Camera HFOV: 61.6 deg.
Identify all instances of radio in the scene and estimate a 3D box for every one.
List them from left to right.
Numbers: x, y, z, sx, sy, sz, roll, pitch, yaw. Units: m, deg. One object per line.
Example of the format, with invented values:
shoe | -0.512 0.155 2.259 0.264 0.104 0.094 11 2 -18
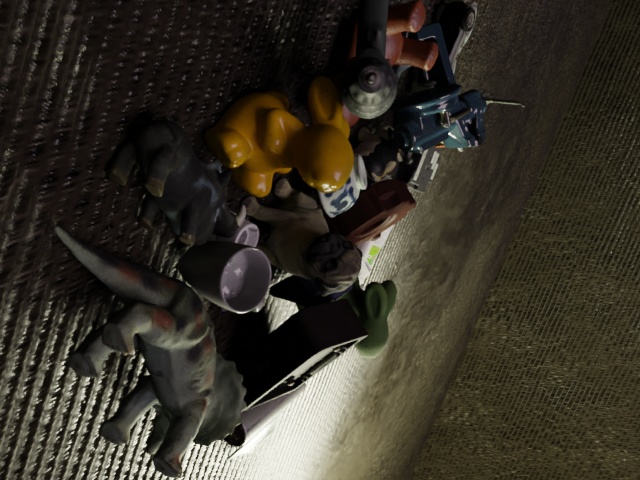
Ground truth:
radio | -0.039 0.183 0.852 0.131 0.073 0.229 -6 151 -47

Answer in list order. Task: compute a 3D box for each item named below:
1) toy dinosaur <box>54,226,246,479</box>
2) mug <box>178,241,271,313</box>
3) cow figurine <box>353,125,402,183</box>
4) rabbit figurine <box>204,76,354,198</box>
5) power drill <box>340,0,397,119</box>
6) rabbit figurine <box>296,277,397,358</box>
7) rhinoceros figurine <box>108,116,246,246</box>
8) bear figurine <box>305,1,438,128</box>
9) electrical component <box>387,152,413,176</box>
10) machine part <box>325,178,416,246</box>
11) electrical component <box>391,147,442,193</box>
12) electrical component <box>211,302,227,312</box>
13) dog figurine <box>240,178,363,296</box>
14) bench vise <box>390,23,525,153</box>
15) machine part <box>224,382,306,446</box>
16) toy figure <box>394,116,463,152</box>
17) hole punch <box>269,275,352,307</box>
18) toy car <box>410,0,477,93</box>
toy dinosaur | -0.184 0.132 0.653 0.192 0.131 0.404 -54 148 -56
mug | -0.120 0.046 0.681 0.081 0.107 0.109 -57 138 -22
cow figurine | 0.105 -0.155 0.943 0.167 0.098 0.068 -41 137 -39
rabbit figurine | -0.026 -0.115 0.663 0.162 0.173 0.121 -49 145 -22
power drill | 0.065 -0.246 0.631 0.232 0.086 0.207 -23 111 -86
rabbit figurine | 0.072 0.128 0.990 0.159 0.170 0.121 -46 163 21
rhinoceros figurine | -0.151 -0.056 0.606 0.112 0.073 0.190 -65 153 -24
bear figurine | 0.072 -0.241 0.788 0.196 0.132 0.120 -64 146 -16
electrical component | 0.146 -0.164 1.063 0.102 0.045 0.078 13 99 -62
machine part | 0.088 -0.041 0.954 0.179 0.056 0.179 -29 167 -8
electrical component | 0.210 -0.164 1.165 0.134 0.058 0.114 7 107 -62
electrical component | -0.135 0.059 0.771 0.063 0.021 0.093 -44 145 -36
dog figurine | -0.003 0.001 0.776 0.172 0.191 0.121 -38 142 -45
bench vise | 0.204 -0.261 0.910 0.224 0.129 0.240 -25 111 -15
machine part | -0.103 0.283 0.948 0.243 0.079 0.079 -31 137 -49
toy figure | 0.221 -0.210 1.040 0.058 0.155 0.064 -52 151 -31
hole punch | -0.012 0.049 0.890 0.142 0.116 0.092 -22 122 -53
toy car | 0.235 -0.366 1.028 0.056 0.074 0.201 12 101 -59
